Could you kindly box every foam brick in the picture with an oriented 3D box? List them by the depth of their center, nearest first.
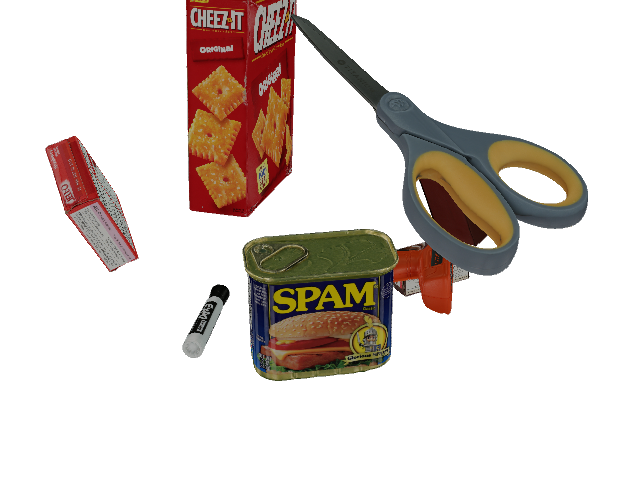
[{"bbox_3d":[0.134,-0.045,1.004,0.053,0.078,0.051,-40,37,-23],"label":"foam brick"}]

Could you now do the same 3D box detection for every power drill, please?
[{"bbox_3d":[0.055,0.047,1.208,0.188,0.057,0.184,0,29,10],"label":"power drill"}]

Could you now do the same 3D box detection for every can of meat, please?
[{"bbox_3d":[0.000,0.044,0.726,0.102,0.084,0.057,-5,29,-7],"label":"can of meat"}]

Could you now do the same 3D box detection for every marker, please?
[{"bbox_3d":[-0.106,0.073,1.006,0.020,0.020,0.121,0,23,8],"label":"marker"}]

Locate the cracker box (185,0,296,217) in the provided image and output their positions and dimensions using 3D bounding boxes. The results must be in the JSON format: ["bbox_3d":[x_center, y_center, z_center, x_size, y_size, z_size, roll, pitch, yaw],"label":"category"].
[{"bbox_3d":[-0.075,-0.150,1.077,0.072,0.214,0.164,8,21,13],"label":"cracker box"}]

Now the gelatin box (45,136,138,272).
[{"bbox_3d":[-0.182,-0.029,0.850,0.030,0.073,0.089,-26,-36,-1],"label":"gelatin box"}]

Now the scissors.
[{"bbox_3d":[0.058,-0.060,0.527,0.096,0.016,0.202,-8,46,-17],"label":"scissors"}]

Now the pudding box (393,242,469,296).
[{"bbox_3d":[0.152,0.039,1.589,0.113,0.039,0.090,-17,25,-20],"label":"pudding box"}]
